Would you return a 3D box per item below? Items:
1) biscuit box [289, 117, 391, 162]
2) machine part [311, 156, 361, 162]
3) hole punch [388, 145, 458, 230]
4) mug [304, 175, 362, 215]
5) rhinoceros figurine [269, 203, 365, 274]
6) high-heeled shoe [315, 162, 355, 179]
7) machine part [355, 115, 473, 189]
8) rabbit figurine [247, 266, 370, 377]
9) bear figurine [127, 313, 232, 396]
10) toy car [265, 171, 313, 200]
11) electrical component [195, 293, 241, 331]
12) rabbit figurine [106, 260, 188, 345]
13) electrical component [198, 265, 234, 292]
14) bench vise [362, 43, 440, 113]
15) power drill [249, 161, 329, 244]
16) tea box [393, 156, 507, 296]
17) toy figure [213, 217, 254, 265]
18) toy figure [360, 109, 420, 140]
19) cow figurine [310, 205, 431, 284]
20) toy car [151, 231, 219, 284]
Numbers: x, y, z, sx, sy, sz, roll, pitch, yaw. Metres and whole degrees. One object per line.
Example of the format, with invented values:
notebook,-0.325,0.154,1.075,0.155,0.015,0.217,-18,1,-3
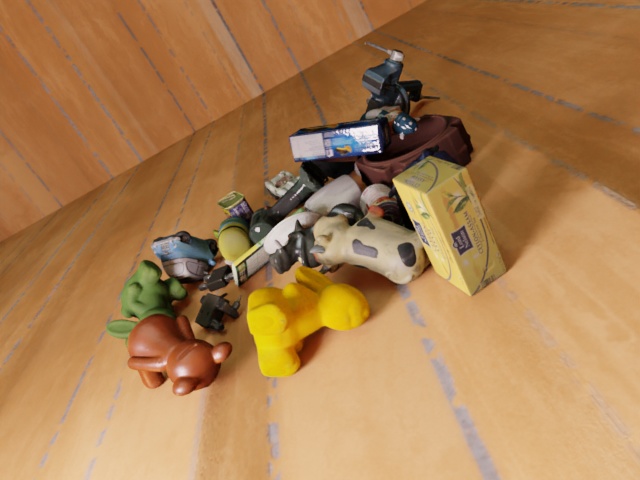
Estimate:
biscuit box,0.041,-0.203,1.094,0.203,0.059,0.063,-2,24,26
machine part,0.037,-0.222,1.232,0.179,0.056,0.179,-1,22,0
hole punch,0.192,-0.078,0.890,0.142,0.115,0.092,-42,35,-23
mug,0.020,-0.071,1.088,0.107,0.081,0.109,-27,-8,-21
rhinoceros figurine,-0.002,-0.003,0.954,0.190,0.073,0.112,-36,56,-19
high-heeled shoe,0.037,-0.223,1.373,0.145,0.086,0.249,-15,31,19
machine part,0.189,-0.173,1.097,0.201,0.087,0.202,-35,24,-9
rabbit figurine,-0.013,0.110,0.793,0.173,0.121,0.162,-14,17,4
bear figurine,-0.219,0.194,0.863,0.196,0.131,0.120,19,53,36
toy car,-0.079,-0.132,1.349,0.073,0.056,0.202,-36,25,-12
electrical component,-0.190,0.131,1.002,0.102,0.045,0.078,-3,65,50
rabbit figurine,-0.344,0.144,1.067,0.159,0.121,0.170,-37,40,-6
electrical component,-0.214,0.079,1.145,0.094,0.021,0.063,-21,26,20
bench vise,0.196,-0.383,1.384,0.129,0.223,0.240,28,33,37
power drill,-0.078,-0.084,1.179,0.207,0.086,0.232,-39,14,16
tea box,0.175,-0.020,0.723,0.068,0.169,0.098,-34,23,-7
toy figure,-0.193,-0.005,1.199,0.082,0.089,0.180,-37,26,6
toy figure,0.141,-0.241,1.114,0.155,0.058,0.064,19,92,57
cow figurine,0.072,0.012,0.837,0.195,0.085,0.127,22,57,32
toy car,-0.297,0.045,1.198,0.109,0.161,0.103,-14,73,18
